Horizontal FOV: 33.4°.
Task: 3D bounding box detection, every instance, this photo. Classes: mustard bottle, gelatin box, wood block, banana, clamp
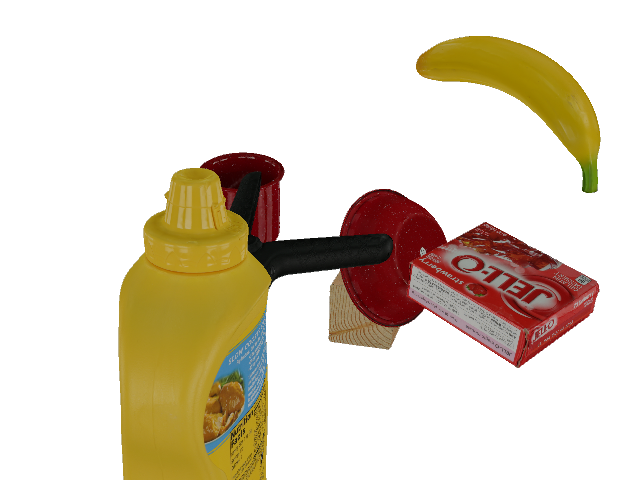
[{"bbox_3d":[-0.051,0.062,0.446,0.058,0.192,0.096,9,25,14],"label":"mustard bottle"},{"bbox_3d":[0.108,0.029,0.638,0.073,0.030,0.089,-26,44,-37],"label":"gelatin box"},{"bbox_3d":[0.080,0.070,1.547,0.091,0.090,0.206,6,21,13],"label":"wood block"},{"bbox_3d":[0.144,-0.114,0.805,0.037,0.070,0.198,2,32,-44],"label":"banana"},{"bbox_3d":[-0.068,0.007,0.872,0.209,0.036,0.165,-24,41,-35],"label":"clamp"}]

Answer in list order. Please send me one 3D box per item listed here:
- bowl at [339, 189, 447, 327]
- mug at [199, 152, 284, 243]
[{"bbox_3d":[0.096,0.018,1.216,0.161,0.162,0.055,0,-6,-43],"label":"bowl"},{"bbox_3d":[-0.097,-0.038,1.164,0.117,0.081,0.093,-10,32,-17],"label":"mug"}]
